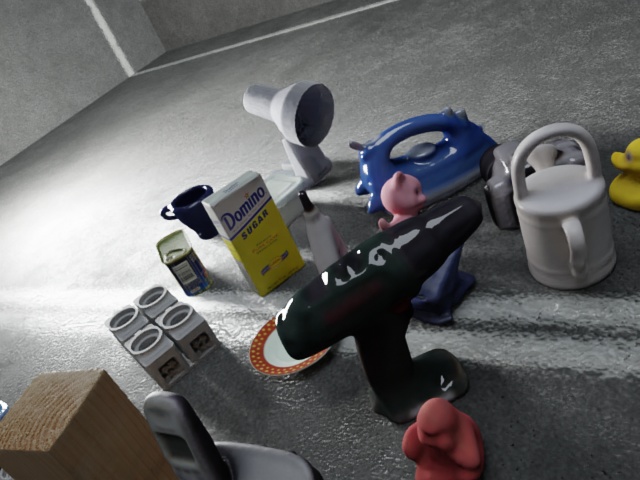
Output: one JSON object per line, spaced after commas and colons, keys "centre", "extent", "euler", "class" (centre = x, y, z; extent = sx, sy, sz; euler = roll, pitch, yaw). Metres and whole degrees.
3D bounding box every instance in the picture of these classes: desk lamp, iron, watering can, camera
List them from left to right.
{"centre": [-0.056, -0.209, 1.128], "extent": [0.202, 0.214, 0.118], "euler": [9, 44, 43], "class": "desk lamp"}
{"centre": [0.173, -0.147, 0.941], "extent": [0.258, 0.142, 0.118], "euler": [-25, 31, -1], "class": "iron"}
{"centre": [0.295, -0.104, 0.828], "extent": [0.143, 0.101, 0.136], "euler": [-22, 31, 5], "class": "camera"}
{"centre": [0.275, -0.050, 0.668], "extent": [0.101, 0.194, 0.172], "euler": [-26, 31, -2], "class": "watering can"}

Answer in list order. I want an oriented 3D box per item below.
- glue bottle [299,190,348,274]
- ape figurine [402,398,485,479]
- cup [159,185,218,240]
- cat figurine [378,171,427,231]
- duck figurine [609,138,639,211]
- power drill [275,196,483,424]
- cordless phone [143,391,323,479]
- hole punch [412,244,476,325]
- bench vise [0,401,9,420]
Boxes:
{"centre": [0.007, 0.003, 0.797], "extent": [0.037, 0.173, 0.078], "euler": [-15, 32, 16], "class": "glue bottle"}
{"centre": [0.113, 0.182, 0.528], "extent": [0.076, 0.092, 0.077], "euler": [-38, 33, -20], "class": "ape figurine"}
{"centre": [-0.245, -0.043, 1.124], "extent": [0.117, 0.095, 0.091], "euler": [-20, 31, 9], "class": "cup"}
{"centre": [0.117, -0.043, 0.845], "extent": [0.067, 0.118, 0.128], "euler": [0, 39, 35], "class": "cat figurine"}
{"centre": [0.423, -0.090, 0.731], "extent": [0.104, 0.086, 0.078], "euler": [9, 44, 43], "class": "duck figurine"}
{"centre": [0.080, 0.082, 0.589], "extent": [0.229, 0.209, 0.075], "euler": [-25, 31, -1], "class": "power drill"}
{"centre": [-0.079, 0.214, 0.523], "extent": [0.147, 0.185, 0.094], "euler": [-6, 36, 29], "class": "cordless phone"}
{"centre": [0.131, 0.041, 0.732], "extent": [0.108, 0.091, 0.101], "euler": [12, 46, 45], "class": "hole punch"}
{"centre": [-0.478, 0.256, 0.706], "extent": [0.121, 0.220, 0.207], "euler": [-15, 32, 17], "class": "bench vise"}
